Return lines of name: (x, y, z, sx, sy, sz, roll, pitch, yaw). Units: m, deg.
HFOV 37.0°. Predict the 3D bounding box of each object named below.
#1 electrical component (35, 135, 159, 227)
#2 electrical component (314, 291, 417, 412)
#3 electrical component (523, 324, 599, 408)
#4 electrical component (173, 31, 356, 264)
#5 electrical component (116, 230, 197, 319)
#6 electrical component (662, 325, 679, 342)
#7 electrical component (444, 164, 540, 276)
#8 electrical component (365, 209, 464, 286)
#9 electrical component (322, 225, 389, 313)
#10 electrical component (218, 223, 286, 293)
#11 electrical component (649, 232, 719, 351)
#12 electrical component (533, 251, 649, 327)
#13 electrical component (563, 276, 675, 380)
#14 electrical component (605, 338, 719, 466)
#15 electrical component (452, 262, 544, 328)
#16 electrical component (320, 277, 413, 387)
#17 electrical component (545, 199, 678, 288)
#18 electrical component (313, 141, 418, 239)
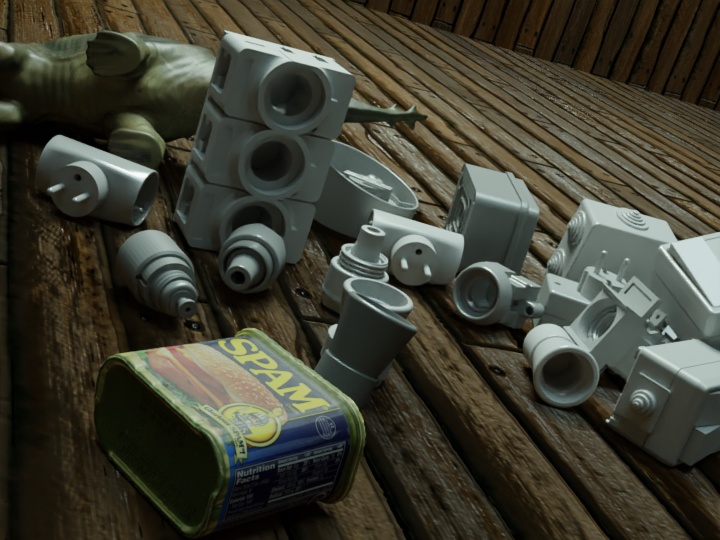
electrical component: (-0.194, -0.060, 0.765, 0.077, 0.043, 0.079, 21, 19, 6)
electrical component: (-0.003, 0.050, 0.605, 0.044, 0.065, 0.044, 30, 3, -2)
electrical component: (0.135, 0.063, 0.744, 0.044, 0.044, 0.065, 16, 14, -8)
electrical component: (-0.071, -0.087, 0.791, 0.089, 0.150, 0.061, 10, 20, -26)
electrical component: (-0.120, 0.006, 0.656, 0.040, 0.040, 0.078, 5, 23, -36)
electrical component: (0.290, 0.040, 0.872, 0.064, 0.099, 0.099, 30, 21, 11)
electrical component: (0.115, -0.042, 0.955, 0.057, 0.078, 0.113, 14, 19, -5)
electrical component: (0.042, -0.012, 0.856, 0.077, 0.043, 0.079, 16, 20, -8)
electrical component: (0.000, 0.000, 0.753, 0.043, 0.062, 0.043, 17, 19, -6)
electrical component: (-0.075, -0.004, 0.725, 0.043, 0.043, 0.062, 19, 20, 1)
electrical component: (0.260, 0.021, 0.777, 0.062, 0.061, 0.096, -12, 42, -11)
electrical component: (0.189, 0.022, 0.852, 0.083, 0.075, 0.047, 19, 19, -1)
electrical component: (0.192, 0.051, 0.788, 0.064, 0.081, 0.042, 36, 12, -22)
electrical component: (0.214, 0.089, 0.711, 0.096, 0.061, 0.061, -2, 28, -46)
electrical component: (0.102, 0.019, 0.827, 0.066, 0.048, 0.055, 31, 15, 32)
electrical component: (0.003, 0.038, 0.660, 0.045, 0.055, 0.045, 17, 18, -6)
electrical component: (0.217, -0.007, 0.926, 0.100, 0.099, 0.048, 14, 32, -14)
electrical component: (0.002, -0.066, 0.935, 0.099, 0.064, 0.099, 17, 19, -6)
